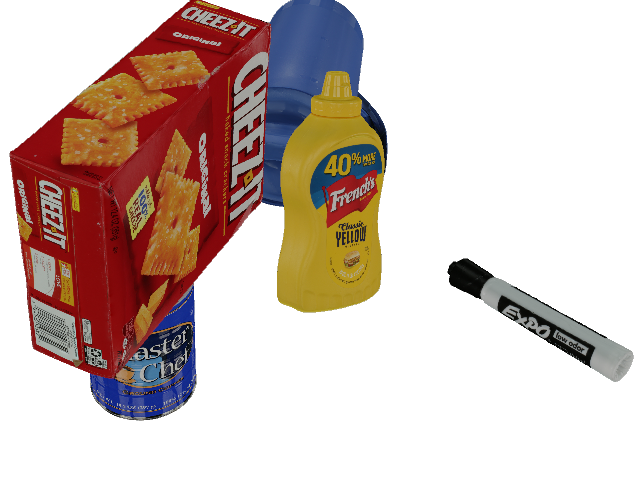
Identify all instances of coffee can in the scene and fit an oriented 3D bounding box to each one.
[{"bbox_3d":[-0.166,0.081,0.987,0.103,0.140,0.103,2,39,-2],"label":"coffee can"}]

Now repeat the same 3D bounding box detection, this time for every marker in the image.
[{"bbox_3d":[0.120,0.042,0.602,0.121,0.020,0.020,32,21,37],"label":"marker"}]

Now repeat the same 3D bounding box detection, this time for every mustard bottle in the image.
[{"bbox_3d":[0.010,-0.042,0.874,0.096,0.192,0.058,-12,21,-38],"label":"mustard bottle"}]

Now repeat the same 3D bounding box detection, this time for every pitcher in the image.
[{"bbox_3d":[-0.012,-0.148,1.090,0.145,0.149,0.242,-8,35,16],"label":"pitcher"}]

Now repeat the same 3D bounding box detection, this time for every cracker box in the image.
[{"bbox_3d":[-0.109,-0.038,0.709,0.072,0.164,0.213,21,43,15],"label":"cracker box"}]
